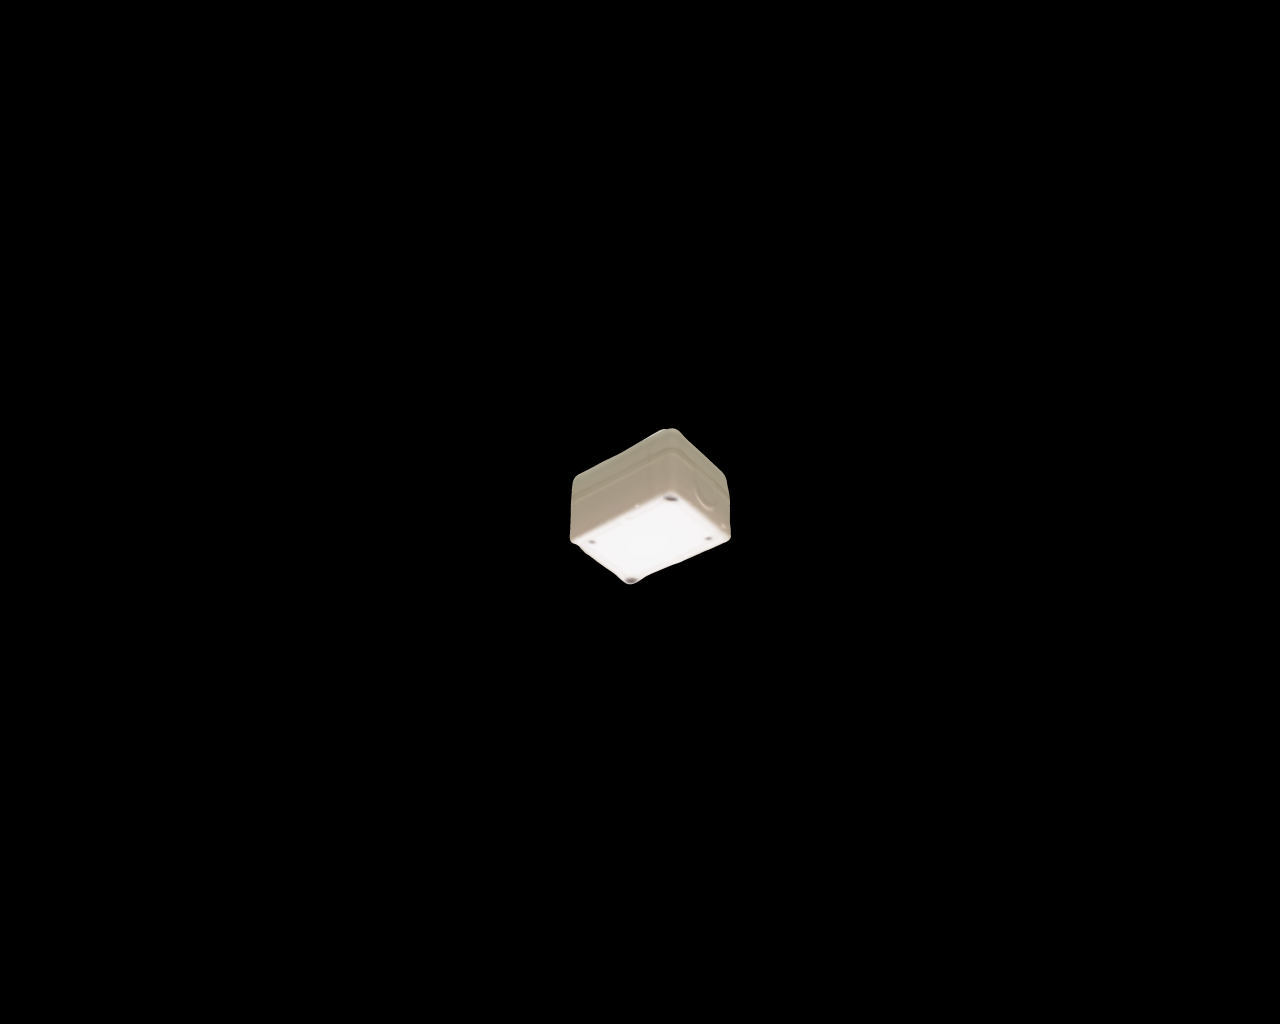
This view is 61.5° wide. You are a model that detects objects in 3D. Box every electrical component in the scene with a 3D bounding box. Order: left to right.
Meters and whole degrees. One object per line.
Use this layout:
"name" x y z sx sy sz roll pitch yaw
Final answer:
"electrical component" 0.001 -0.003 0.650 0.096 0.061 0.061 -25 -45 28
